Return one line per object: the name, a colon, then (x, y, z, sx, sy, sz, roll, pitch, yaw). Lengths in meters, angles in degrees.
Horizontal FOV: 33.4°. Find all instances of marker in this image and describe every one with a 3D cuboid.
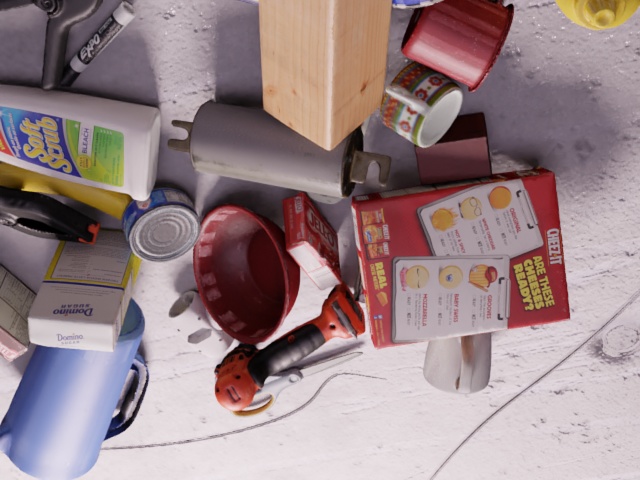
marker: (-0.233, -0.199, 1.103, 0.020, 0.020, 0.121, 39, 120, -22)

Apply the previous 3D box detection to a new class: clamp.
clamp: (-0.347, -0.041, 1.174, 0.210, 0.036, 0.165, 15, 160, -6)
clamp: (-0.264, -0.231, 1.069, 0.172, 0.039, 0.120, -30, 117, 24)

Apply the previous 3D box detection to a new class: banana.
banana: (-0.283, -0.055, 1.201, 0.197, 0.037, 0.070, 20, 125, -10)

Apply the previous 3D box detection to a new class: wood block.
wood block: (0.005, -0.194, 0.988, 0.090, 0.090, 0.206, 35, 151, 22)

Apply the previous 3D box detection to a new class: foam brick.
foam brick: (0.140, -0.095, 1.128, 0.078, 0.053, 0.051, -7, 125, 10)

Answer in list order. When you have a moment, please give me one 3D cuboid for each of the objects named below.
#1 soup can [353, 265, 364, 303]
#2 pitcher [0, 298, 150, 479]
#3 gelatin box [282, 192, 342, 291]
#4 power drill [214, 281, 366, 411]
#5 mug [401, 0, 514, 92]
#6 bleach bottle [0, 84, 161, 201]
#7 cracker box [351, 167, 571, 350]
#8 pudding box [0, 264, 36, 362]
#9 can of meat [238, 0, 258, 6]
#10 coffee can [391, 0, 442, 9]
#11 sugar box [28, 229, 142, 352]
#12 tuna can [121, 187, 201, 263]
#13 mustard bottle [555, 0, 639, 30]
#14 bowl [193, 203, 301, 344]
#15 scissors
soup can: (0.095, 0.048, 1.227, 0.102, 0.068, 0.069, 11, 126, -3)
pitcher: (-0.294, 0.172, 1.323, 0.145, 0.149, 0.243, 30, 121, 2)
gelatin box: (-0.008, 0.001, 1.186, 0.030, 0.073, 0.089, -20, 137, 18)
power drill: (-0.037, 0.122, 1.255, 0.188, 0.184, 0.057, -34, 97, 5)
mug: (0.135, -0.211, 1.026, 0.081, 0.093, 0.117, 23, 113, -6)
bleach bottle: (-0.301, -0.112, 1.145, 0.251, 0.068, 0.103, 9, 118, 0)
cracker box: (0.149, 0.018, 1.151, 0.213, 0.072, 0.164, -9, 102, -1)
pudding box: (-0.388, 0.077, 1.273, 0.039, 0.090, 0.113, -31, 117, 22)
can of meat: (-0.052, -0.272, 1.013, 0.084, 0.057, 0.102, 13, 126, -8)
coffee can: (0.082, -0.295, 0.957, 0.103, 0.102, 0.140, -16, 124, 15)
sugar box: (-0.258, 0.052, 1.190, 0.093, 0.176, 0.048, 6, 126, 0)
tuna can: (-0.178, -0.016, 1.203, 0.086, 0.034, 0.086, -14, 133, -16)
mustard bottle: (0.234, -0.235, 0.933, 0.096, 0.191, 0.058, 29, 123, -16)
bowl: (-0.073, 0.033, 1.209, 0.162, 0.055, 0.162, 16, 113, 42)
scissors: (-0.051, 0.165, 1.356, 0.202, 0.016, 0.096, -36, 116, 26)
